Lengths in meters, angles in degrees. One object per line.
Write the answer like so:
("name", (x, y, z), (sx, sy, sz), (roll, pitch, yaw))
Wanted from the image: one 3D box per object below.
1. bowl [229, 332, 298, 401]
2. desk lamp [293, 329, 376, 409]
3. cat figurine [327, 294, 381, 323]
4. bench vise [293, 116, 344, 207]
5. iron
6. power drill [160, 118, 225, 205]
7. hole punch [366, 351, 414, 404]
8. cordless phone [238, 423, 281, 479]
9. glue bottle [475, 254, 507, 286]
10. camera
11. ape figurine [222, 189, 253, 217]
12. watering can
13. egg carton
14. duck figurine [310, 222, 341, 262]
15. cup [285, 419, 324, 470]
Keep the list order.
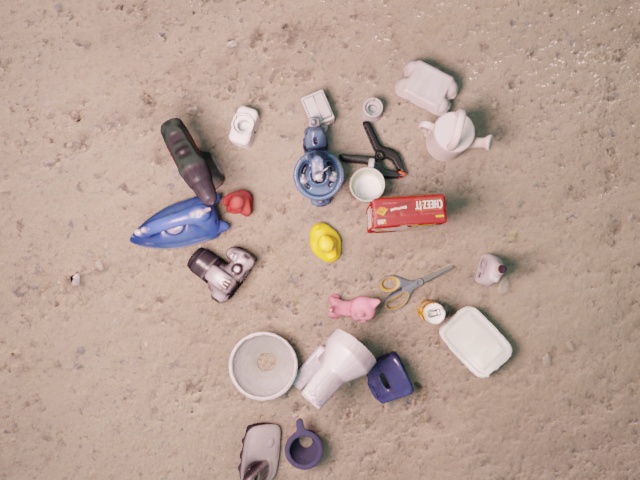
("bowl", (-0.137, 0.305, 1.409), (0.167, 0.074, 0.167), (0, 87, 1))
("desk lamp", (0.027, 0.307, 1.338), (0.118, 0.213, 0.203), (41, 89, 3))
("cat figurine", (0.081, 0.168, 1.392), (0.127, 0.117, 0.067), (0, 87, 1))
("bench vise", (-0.018, -0.190, 1.358), (0.121, 0.219, 0.207), (-23, 87, 0))
("iron", (-0.361, -0.036, 1.394), (0.258, 0.141, 0.119), (-18, 87, 0))
("power drill", (-0.292, -0.174, 1.366), (0.075, 0.208, 0.230), (-31, 87, -1))
("hole punch", (0.166, 0.341, 1.396), (0.101, 0.091, 0.109), (-26, 87, 0))
("cordless phone", (-0.148, 0.518, 1.345), (0.094, 0.185, 0.148), (4, 87, 1))
("glue bottle", (0.414, 0.071, 1.365), (0.037, 0.173, 0.078), (17, 88, 2))
("camera", (-0.248, 0.066, 1.409), (0.137, 0.101, 0.143), (36, 88, 2))
("ape figurine", (-0.202, -0.092, 1.420), (0.076, 0.092, 0.078), (-44, 87, -1))
("watering can", (0.326, -0.256, 1.371), (0.173, 0.194, 0.101), (-5, 87, 1))
("egg carton", (0.268, -0.383, 1.439), (0.150, 0.069, 0.107), (27, 88, 2))
("duck figurine", (0.013, 0.005, 1.416), (0.077, 0.086, 0.104), (-25, 87, 0))
("cup", (-0.039, 0.485, 1.390), (0.091, 0.095, 0.118), (-11, 87, 0))
